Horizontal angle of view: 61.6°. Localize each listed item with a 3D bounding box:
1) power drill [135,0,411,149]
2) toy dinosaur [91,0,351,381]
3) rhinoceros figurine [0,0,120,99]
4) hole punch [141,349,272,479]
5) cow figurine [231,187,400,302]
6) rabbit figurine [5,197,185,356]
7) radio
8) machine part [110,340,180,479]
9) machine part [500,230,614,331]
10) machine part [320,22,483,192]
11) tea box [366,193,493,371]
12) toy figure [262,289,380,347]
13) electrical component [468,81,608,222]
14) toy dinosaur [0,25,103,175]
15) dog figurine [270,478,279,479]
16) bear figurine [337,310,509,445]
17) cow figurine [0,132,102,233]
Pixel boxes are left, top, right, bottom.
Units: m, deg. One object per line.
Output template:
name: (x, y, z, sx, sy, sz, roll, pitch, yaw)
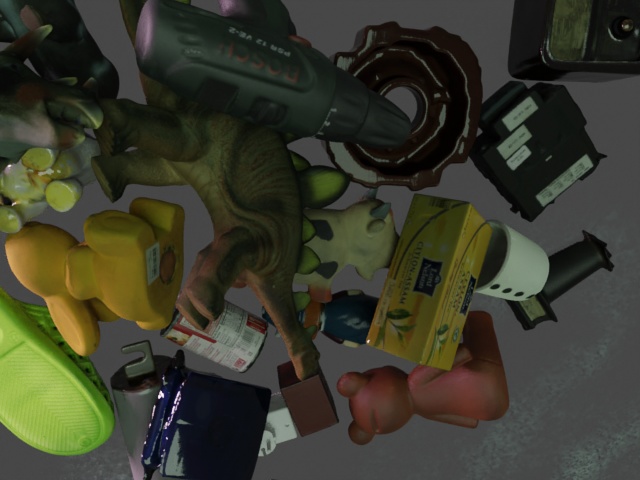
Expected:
power drill: (-0.032, -0.182, 0.448, 0.232, 0.086, 0.207, 4, 75, -27)
toy dinosaur: (-0.096, -0.092, 0.474, 0.198, 0.105, 0.471, -30, 98, -32)
rhinoceros figurine: (-0.236, -0.197, 0.468, 0.073, 0.112, 0.190, -4, 126, 22)
hole punch: (-0.122, 0.203, 0.590, 0.092, 0.115, 0.142, 8, 76, 29)
cow figurine: (-0.001, -0.002, 0.585, 0.195, 0.085, 0.127, 10, 113, -11)
rabbit figurine: (-0.235, 0.029, 0.558, 0.173, 0.122, 0.162, 7, 118, 4)
radio: (0.267, -0.270, 0.517, 0.131, 0.073, 0.229, 4, 99, -10)
machine part: (-0.191, 0.227, 0.636, 0.079, 0.079, 0.243, -7, 108, -6)
machine part: (0.296, 0.050, 0.670, 0.139, 0.039, 0.084, -39, 101, 8)
machine part: (0.082, -0.137, 0.563, 0.179, 0.056, 0.179, -3, 109, -9)
tea box: (0.121, 0.047, 0.575, 0.098, 0.068, 0.169, 25, 80, -55)
toy figure: (0.009, 0.090, 0.629, 0.154, 0.064, 0.057, 6, 144, -6)
electrical component: (0.231, -0.107, 0.595, 0.115, 0.058, 0.134, -40, 109, 4)
toy dinosaur: (-0.340, -0.040, 0.421, 0.405, 0.192, 0.131, -24, 127, 31)
dog figurine: (-0.033, 0.430, 0.728, 0.173, 0.121, 0.190, 2, 132, 25)
bear figurine: (0.126, 0.176, 0.661, 0.196, 0.132, 0.120, -12, 110, 15)
cow figurine: (-0.290, -0.056, 0.524, 0.167, 0.098, 0.068, -18, 116, 18)
